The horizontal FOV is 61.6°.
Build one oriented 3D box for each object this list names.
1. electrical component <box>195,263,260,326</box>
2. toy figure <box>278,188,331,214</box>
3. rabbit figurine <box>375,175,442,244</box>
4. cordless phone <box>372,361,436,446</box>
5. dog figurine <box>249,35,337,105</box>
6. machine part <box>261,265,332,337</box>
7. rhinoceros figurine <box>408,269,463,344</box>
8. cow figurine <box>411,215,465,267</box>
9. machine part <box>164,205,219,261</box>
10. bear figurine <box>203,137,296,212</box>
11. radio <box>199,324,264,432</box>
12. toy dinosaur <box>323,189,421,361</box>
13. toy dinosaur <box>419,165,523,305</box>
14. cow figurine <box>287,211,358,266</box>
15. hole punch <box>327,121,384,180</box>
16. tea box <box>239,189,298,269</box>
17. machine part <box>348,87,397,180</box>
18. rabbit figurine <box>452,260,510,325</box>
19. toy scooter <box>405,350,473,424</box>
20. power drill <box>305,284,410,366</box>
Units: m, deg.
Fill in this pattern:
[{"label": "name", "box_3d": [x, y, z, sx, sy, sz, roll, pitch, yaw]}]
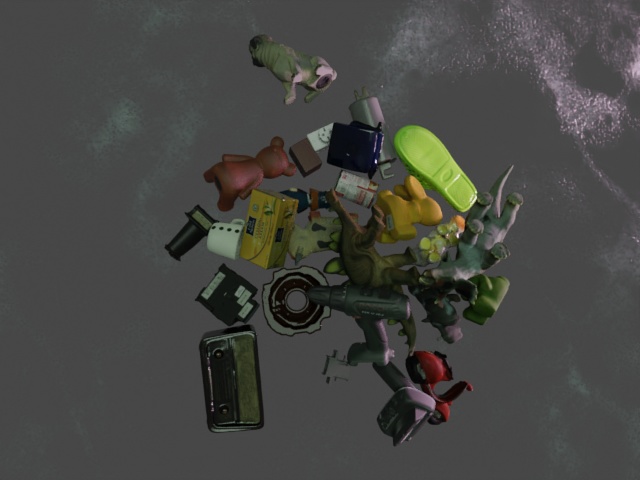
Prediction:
[{"label": "electrical component", "box_3d": [-0.212, 0.138, 1.279, 0.134, 0.058, 0.115, 39, 82, -1]}, {"label": "toy figure", "box_3d": [-0.037, -0.099, 1.328, 0.154, 0.064, 0.058, -4, 48, -11]}, {"label": "rabbit figurine", "box_3d": [0.222, -0.071, 1.341, 0.173, 0.122, 0.162, -5, 74, -21]}, {"label": "cordless phone", "box_3d": [0.171, 0.377, 1.284, 0.089, 0.146, 0.184, -9, 47, -44]}, {"label": "dog figurine", "box_3d": [-0.070, -0.453, 1.358, 0.172, 0.121, 0.191, -16, 64, -41]}, {"label": "machine part", "box_3d": [-0.057, 0.146, 1.297, 0.179, 0.056, 0.179, 1, 84, -5]}, {"label": "rhinoceros figurine", "box_3d": [0.280, 0.163, 1.307, 0.073, 0.112, 0.190, -22, 71, -36]}, {"label": "cow figurine", "box_3d": [0.296, 0.006, 1.344, 0.167, 0.098, 0.068, -35, 84, -28]}, {"label": "machine part", "box_3d": [-0.316, -0.015, 1.298, 0.084, 0.039, 0.139, 40, 78, -9]}, {"label": "bear figurine", "box_3d": [-0.168, -0.166, 1.309, 0.196, 0.132, 0.120, -27, 88, -27]}, {"label": "radio", "box_3d": [-0.202, 0.317, 1.232, 0.131, 0.073, 0.229, -5, 92, -7]}, {"label": "toy dinosaur", "box_3d": [0.133, 0.085, 1.252, 0.199, 0.105, 0.471, -30, 103, 23]}, {"label": "toy dinosaur", "box_3d": [0.373, 0.000, 1.257, 0.131, 0.192, 0.405, 34, 51, 10]}, {"label": "cow figurine", "box_3d": [-0.003, -0.004, 1.310, 0.195, 0.085, 0.127, 1, 77, -7]}, {"label": "hole punch", "box_3d": [0.084, -0.225, 1.303, 0.092, 0.116, 0.142, -11, 120, -46]}, {"label": "tea box", "box_3d": [-0.121, -0.027, 1.258, 0.098, 0.068, 0.169, 20, 106, 35]}, {"label": "machine part", "box_3d": [0.133, -0.269, 1.359, 0.079, 0.079, 0.243, -16, 86, -8]}, {"label": "rabbit figurine", "box_3d": [0.371, 0.100, 1.323, 0.170, 0.121, 0.159, 32, 76, 13]}, {"label": "toy scooter", "box_3d": [0.294, 0.342, 1.301, 0.135, 0.075, 0.183, -21, 89, -8]}, {"label": "power drill", "box_3d": [0.090, 0.189, 1.230, 0.232, 0.086, 0.207, -1, 117, 10]}]
